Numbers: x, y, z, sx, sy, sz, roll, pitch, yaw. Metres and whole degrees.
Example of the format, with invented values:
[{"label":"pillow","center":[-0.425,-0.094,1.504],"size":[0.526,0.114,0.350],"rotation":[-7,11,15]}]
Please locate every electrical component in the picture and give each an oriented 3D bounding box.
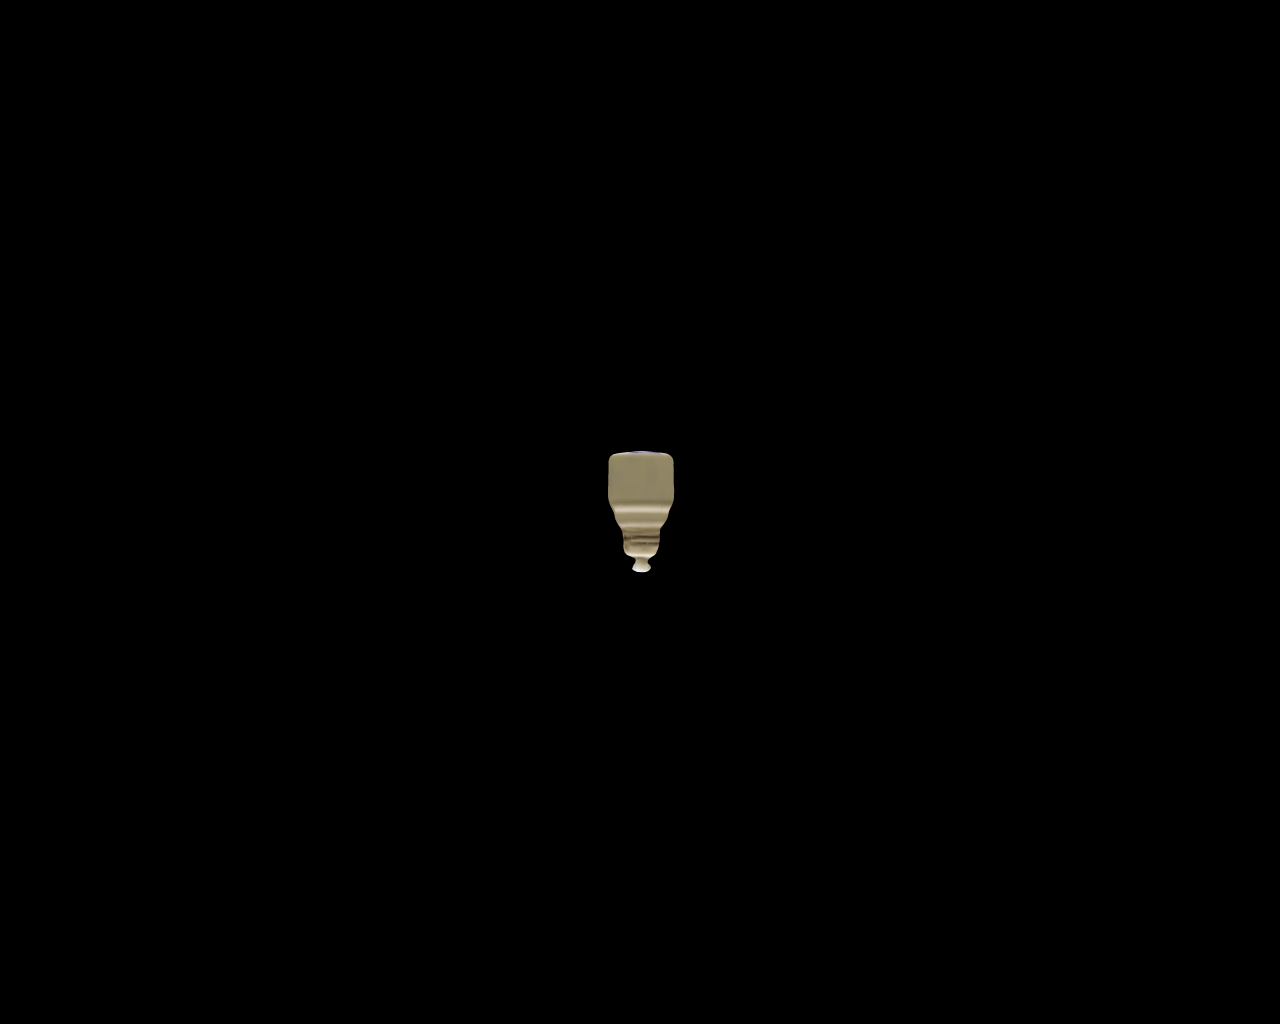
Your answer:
[{"label":"electrical component","center":[0.001,-0.003,0.650],"size":[0.040,0.078,0.040],"rotation":[0,-2,0]}]
